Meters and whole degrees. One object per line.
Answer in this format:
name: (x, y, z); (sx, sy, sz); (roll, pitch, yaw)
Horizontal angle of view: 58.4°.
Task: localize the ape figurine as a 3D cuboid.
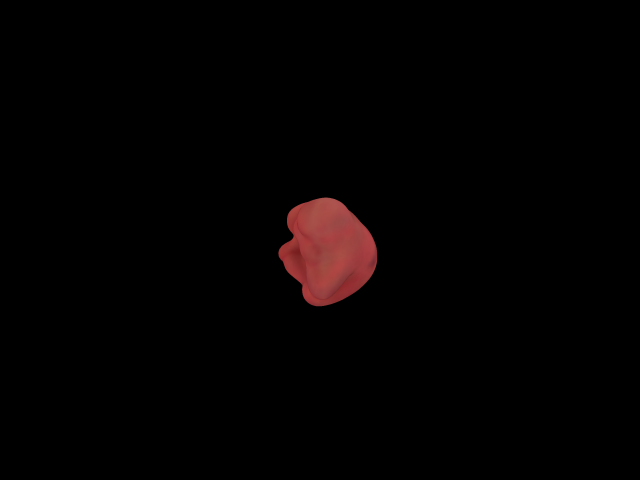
ape figurine: (0.004, 0.001, 0.400); (0.076, 0.092, 0.078); (5, 59, 3)
